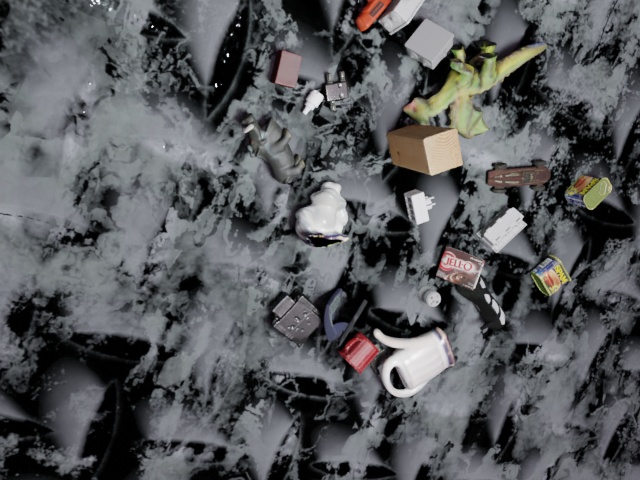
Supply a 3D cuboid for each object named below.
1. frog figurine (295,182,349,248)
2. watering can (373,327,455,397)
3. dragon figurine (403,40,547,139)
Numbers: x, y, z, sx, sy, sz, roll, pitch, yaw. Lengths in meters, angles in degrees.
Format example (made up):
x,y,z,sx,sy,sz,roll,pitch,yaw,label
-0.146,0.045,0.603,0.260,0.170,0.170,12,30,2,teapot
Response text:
x,y,z,sx,sy,sz,roll,pitch,yaw,label
0.004,-0.066,1.309,0.137,0.120,0.162,0,68,-9,frog figurine
0.265,0.320,1.446,0.225,0.106,0.340,-28,131,-10,watering can
0.417,-0.391,1.371,0.411,0.124,0.237,-10,124,-14,dragon figurine
